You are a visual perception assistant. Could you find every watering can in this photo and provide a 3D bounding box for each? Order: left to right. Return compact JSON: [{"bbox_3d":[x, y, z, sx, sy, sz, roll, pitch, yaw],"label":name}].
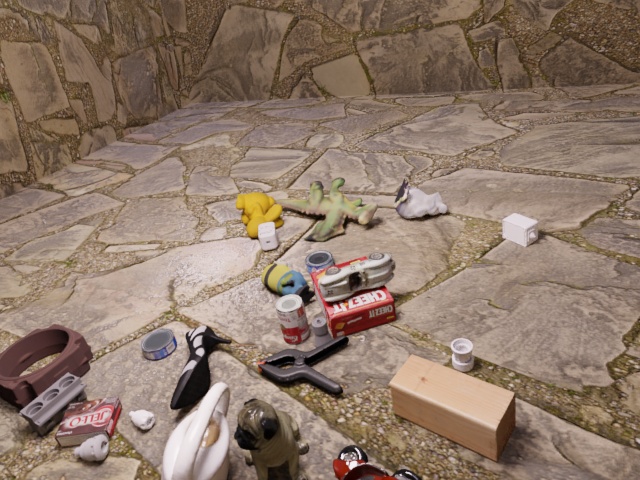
[{"bbox_3d":[-0.213,0.397,0.823,0.104,0.219,0.355,12,32,4],"label":"watering can"}]

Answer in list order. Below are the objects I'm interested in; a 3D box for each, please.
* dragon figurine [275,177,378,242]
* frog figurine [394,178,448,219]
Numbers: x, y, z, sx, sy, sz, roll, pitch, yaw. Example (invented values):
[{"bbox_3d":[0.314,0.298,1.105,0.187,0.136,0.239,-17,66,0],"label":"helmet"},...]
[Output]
[{"bbox_3d":[0.005,-0.087,1.727,0.409,0.120,0.249,-9,36,22],"label":"dragon figurine"},{"bbox_3d":[0.329,-0.115,1.678,0.159,0.121,0.139,25,19,-9],"label":"frog figurine"}]
